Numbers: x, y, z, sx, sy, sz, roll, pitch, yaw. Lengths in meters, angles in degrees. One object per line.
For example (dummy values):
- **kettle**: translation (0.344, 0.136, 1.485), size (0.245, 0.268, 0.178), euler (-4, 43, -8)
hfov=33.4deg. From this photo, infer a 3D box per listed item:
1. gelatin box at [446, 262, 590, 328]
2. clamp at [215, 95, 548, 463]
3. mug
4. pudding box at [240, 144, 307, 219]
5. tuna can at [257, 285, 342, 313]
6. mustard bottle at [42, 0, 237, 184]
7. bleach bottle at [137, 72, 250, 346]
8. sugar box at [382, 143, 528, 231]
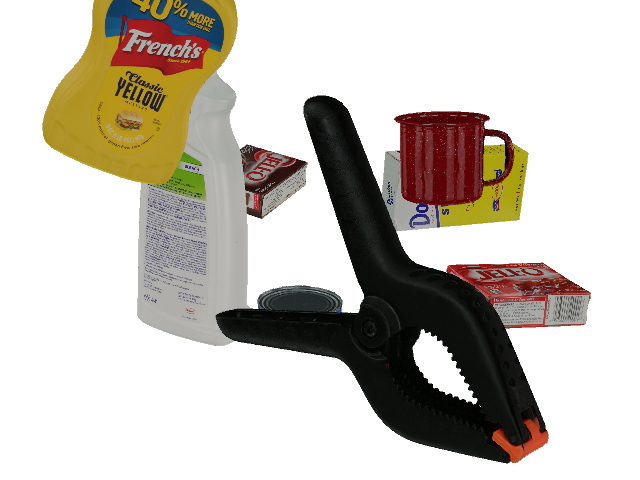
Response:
- **gelatin box**: translation (0.151, 0.041, 0.827), size (0.089, 0.030, 0.073), euler (0, 17, -19)
- **clamp**: translation (0.036, 0.032, 0.562), size (0.210, 0.165, 0.036), euler (35, 31, 30)
- **mug**: translation (0.132, -0.081, 1.051), size (0.117, 0.081, 0.093), euler (1, 14, 11)
- **pudding box**: translation (-0.081, -0.075, 1.328), size (0.090, 0.039, 0.113), euler (17, 35, 23)
- **tuna can**: translation (-0.021, 0.076, 1.073), size (0.086, 0.034, 0.086), euler (1, 18, 0)
- **mustard bottle**: translation (-0.110, -0.137, 0.721), size (0.096, 0.192, 0.058), euler (20, 21, -22)
- **bleach bottle**: translation (-0.102, -0.040, 0.902), size (0.103, 0.251, 0.068), euler (14, 26, 17)
- **sugar box**: translation (0.163, -0.065, 1.302), size (0.176, 0.093, 0.048), euler (-7, 24, -22)
